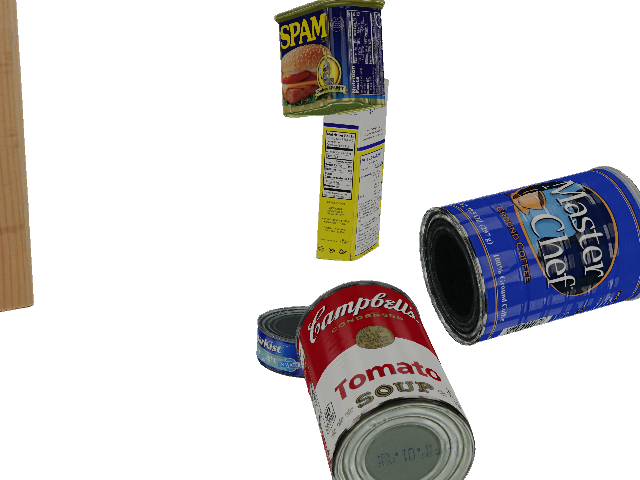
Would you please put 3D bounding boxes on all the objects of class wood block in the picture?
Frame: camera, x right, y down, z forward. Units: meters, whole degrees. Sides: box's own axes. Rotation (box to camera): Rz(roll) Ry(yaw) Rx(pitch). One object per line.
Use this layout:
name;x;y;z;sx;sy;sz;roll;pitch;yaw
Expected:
wood block;-0.221;-0.065;0.600;0.090;0.206;0.090;-9;27;-28

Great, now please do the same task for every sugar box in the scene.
sugar box;0.032;-0.073;1.069;0.048;0.176;0.093;5;12;19

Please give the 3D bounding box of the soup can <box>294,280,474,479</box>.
soup can;0.028;0.074;0.518;0.068;0.068;0.102;0;29;-11

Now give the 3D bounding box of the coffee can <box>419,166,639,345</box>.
coffee can;0.157;0.010;0.779;0.140;0.103;0.103;-14;4;-15

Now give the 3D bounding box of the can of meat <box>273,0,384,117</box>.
can of meat;0.008;-0.146;0.863;0.057;0.084;0.102;-4;2;-34

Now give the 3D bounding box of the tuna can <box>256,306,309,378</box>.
tuna can;-0.011;0.084;0.890;0.086;0.034;0.086;3;15;-1
